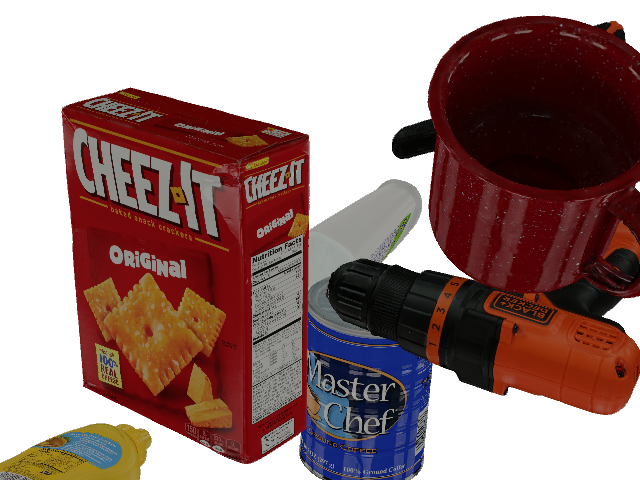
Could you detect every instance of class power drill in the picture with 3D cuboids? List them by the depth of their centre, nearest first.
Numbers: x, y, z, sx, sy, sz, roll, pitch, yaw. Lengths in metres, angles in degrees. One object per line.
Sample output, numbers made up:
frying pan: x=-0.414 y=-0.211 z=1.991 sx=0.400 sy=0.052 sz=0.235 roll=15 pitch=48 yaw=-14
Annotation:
power drill: x=0.120 y=0.022 z=0.653 sx=0.185 sy=0.057 sz=0.187 roll=19 pitch=36 yaw=24

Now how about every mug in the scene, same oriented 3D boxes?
mug: x=0.096 y=-0.023 z=0.437 sx=0.093 sy=0.117 sz=0.081 roll=-34 pitch=-27 yaw=-20

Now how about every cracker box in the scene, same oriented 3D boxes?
cracker box: x=-0.091 y=0.022 z=0.709 sx=0.164 sy=0.214 sz=0.071 roll=18 pitch=29 yaw=35

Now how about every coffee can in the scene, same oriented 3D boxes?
coffee can: x=0.037 y=0.109 z=0.840 sx=0.103 sy=0.140 sz=0.103 roll=2 pitch=23 yaw=-1

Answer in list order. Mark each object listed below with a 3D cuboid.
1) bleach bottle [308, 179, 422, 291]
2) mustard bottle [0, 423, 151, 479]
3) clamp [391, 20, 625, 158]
bleach bottle: x=0.043 y=0.000 z=1.077 sx=0.068 sy=0.103 sz=0.250 roll=35 pitch=29 yaw=10
mustard bottle: x=-0.202 y=0.191 z=0.854 sx=0.096 sy=0.058 sz=0.191 roll=6 pitch=15 yaw=29
clamp: x=0.182 y=-0.093 z=0.824 sx=0.165 sy=0.209 sz=0.036 roll=38 pitch=-23 yaw=30
